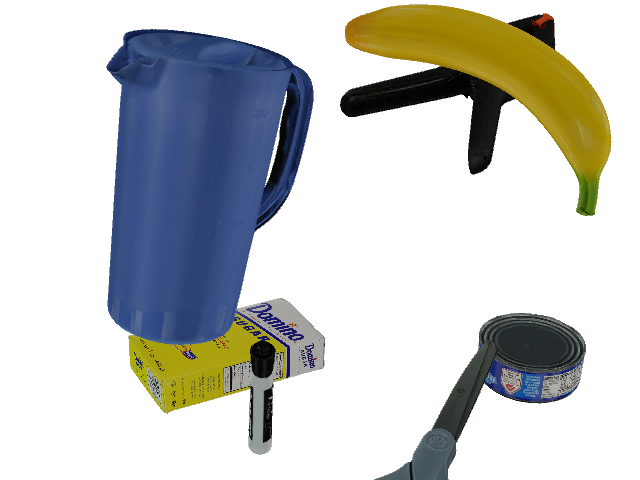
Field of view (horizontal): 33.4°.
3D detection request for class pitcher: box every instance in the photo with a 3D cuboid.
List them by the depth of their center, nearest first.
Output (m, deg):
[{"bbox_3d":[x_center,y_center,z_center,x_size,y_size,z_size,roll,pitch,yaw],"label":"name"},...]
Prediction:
[{"bbox_3d":[-0.098,-0.044,0.874,0.149,0.243,0.145,12,20,2],"label":"pitcher"}]

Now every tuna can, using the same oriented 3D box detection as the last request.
[{"bbox_3d":[0.171,0.095,0.869,0.086,0.034,0.086,1,28,-1],"label":"tuna can"}]

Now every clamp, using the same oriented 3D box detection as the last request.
[{"bbox_3d":[0.145,-0.137,0.945,0.209,0.036,0.165,-32,45,-20],"label":"clamp"}]

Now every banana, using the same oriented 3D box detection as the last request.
[{"bbox_3d":[0.105,-0.100,0.651,0.198,0.069,0.037,39,-1,19],"label":"banana"}]

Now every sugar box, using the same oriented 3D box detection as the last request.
[{"bbox_3d":[-0.093,0.111,1.071,0.176,0.048,0.093,-16,32,-26],"label":"sugar box"}]

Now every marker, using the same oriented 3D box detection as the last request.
[{"bbox_3d":[-0.045,0.120,0.814,0.020,0.121,0.020,2,43,-2],"label":"marker"}]

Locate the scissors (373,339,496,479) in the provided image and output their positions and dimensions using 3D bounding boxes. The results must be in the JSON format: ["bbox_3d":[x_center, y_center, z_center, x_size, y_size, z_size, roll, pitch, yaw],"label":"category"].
[{"bbox_3d":[0.074,0.124,0.568,0.096,0.016,0.201,25,44,33],"label":"scissors"}]
